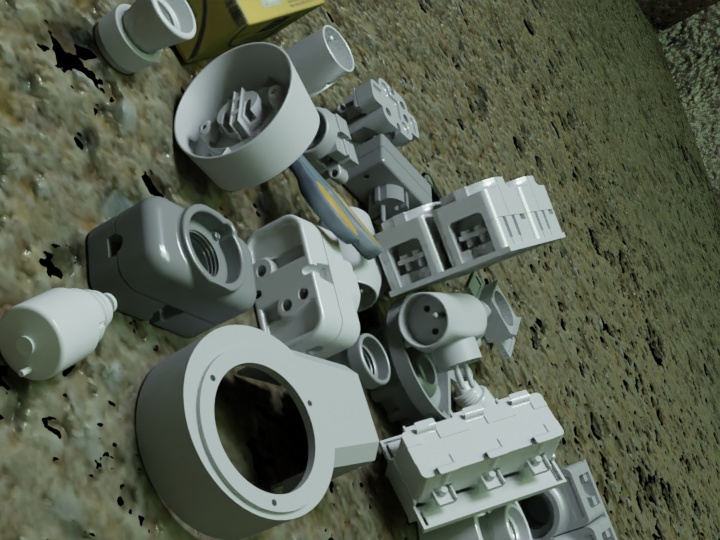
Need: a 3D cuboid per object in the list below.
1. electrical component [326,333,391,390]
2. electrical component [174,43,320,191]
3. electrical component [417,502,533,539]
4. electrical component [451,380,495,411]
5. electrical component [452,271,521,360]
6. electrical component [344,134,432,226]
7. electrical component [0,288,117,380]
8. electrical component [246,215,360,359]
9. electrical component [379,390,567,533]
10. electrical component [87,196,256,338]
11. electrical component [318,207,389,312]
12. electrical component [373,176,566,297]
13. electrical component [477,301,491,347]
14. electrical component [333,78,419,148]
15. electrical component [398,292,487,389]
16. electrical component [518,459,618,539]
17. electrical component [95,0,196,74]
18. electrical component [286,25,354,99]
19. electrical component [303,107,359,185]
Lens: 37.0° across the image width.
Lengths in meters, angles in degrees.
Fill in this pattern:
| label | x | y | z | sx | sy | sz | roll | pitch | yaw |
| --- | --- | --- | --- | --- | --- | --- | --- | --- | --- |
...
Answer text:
| label | x | y | z | sx | sy | sz | roll | pitch | yaw |
| --- | --- | --- | --- | --- | --- | --- | --- | --- | --- |
| electrical component | -0.007 | 0.073 | 0.792 | 0.040 | 0.046 | 0.040 | 44 | 32 | -37 |
| electrical component | -0.080 | -0.106 | 0.762 | 0.064 | 0.099 | 0.099 | 54 | 27 | -34 |
| electrical component | 0.100 | 0.213 | 0.849 | 0.108 | 0.060 | 0.108 | 43 | 32 | -36 |
| electrical component | 0.100 | 0.116 | 0.971 | 0.061 | 0.035 | 0.035 | 52 | 28 | -19 |
| electrical component | 0.113 | 0.047 | 1.022 | 0.081 | 0.064 | 0.042 | 59 | 24 | -10 |
| electrical component | 0.026 | -0.065 | 0.980 | 0.083 | 0.047 | 0.075 | 43 | 33 | -37 |
| electrical component | -0.153 | 0.028 | 0.562 | 0.040 | 0.040 | 0.078 | 62 | 25 | -4 |
| electrical component | -0.039 | 0.015 | 0.776 | 0.059 | 0.054 | 0.095 | 22 | 48 | -55 |
| electrical component | 0.087 | 0.137 | 0.806 | 0.121 | 0.063 | 0.078 | -13 | 52 | -21 |
| electrical component | -0.109 | -0.002 | 0.652 | 0.095 | 0.059 | 0.053 | 30 | 42 | -50 |
| electrical component | 0.000 | 0.000 | 0.876 | 0.079 | 0.043 | 0.077 | 40 | 35 | -42 |
| electrical component | 0.095 | -0.032 | 0.916 | 0.186 | 0.105 | 0.060 | -12 | 81 | -66 |
| electrical component | 0.093 | 0.055 | 0.976 | 0.062 | 0.043 | 0.043 | -46 | 116 | -16 |
| electrical component | 0.010 | -0.137 | 1.005 | 0.078 | 0.057 | 0.058 | 34 | 38 | -46 |
| electrical component | 0.072 | 0.056 | 0.847 | 0.077 | 0.043 | 0.079 | 4 | 64 | -61 |
| electrical component | 0.173 | 0.251 | 0.920 | 0.062 | 0.089 | 0.150 | 2 | 65 | -62 |
| electrical component | -0.147 | -0.165 | 0.735 | 0.045 | 0.055 | 0.045 | 44 | 32 | -37 |
| electrical component | -0.043 | -0.173 | 0.915 | 0.044 | 0.077 | 0.079 | 58 | 26 | -12 |
| electrical component | -0.034 | -0.110 | 0.912 | 0.055 | 0.048 | 0.066 | 28 | 43 | -63 |
